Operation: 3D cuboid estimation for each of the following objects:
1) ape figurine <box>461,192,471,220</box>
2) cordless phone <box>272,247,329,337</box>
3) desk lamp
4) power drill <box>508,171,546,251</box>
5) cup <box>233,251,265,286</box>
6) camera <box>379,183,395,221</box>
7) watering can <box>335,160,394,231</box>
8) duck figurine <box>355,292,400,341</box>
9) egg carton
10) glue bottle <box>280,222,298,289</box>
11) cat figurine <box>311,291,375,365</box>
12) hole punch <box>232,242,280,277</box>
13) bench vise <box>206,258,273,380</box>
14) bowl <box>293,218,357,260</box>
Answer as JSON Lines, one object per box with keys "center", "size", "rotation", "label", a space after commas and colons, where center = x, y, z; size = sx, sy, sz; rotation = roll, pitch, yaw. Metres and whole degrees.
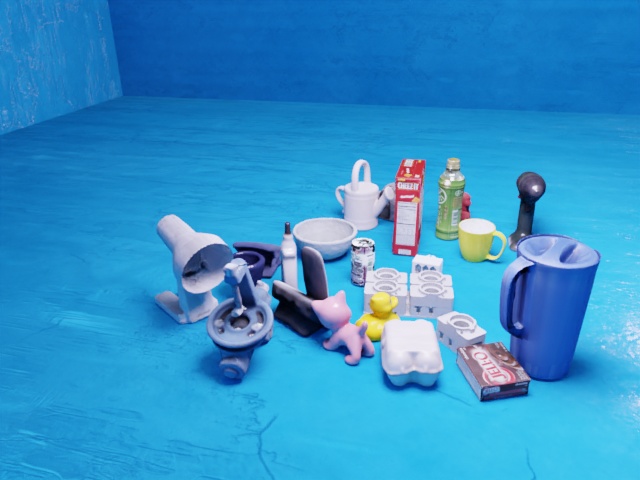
{"center": [0.415, -0.094, 1.661], "size": [0.076, 0.092, 0.078], "rotation": [14, 28, 29], "label": "ape figurine"}
{"center": [-0.035, 0.087, 1.167], "size": [0.147, 0.185, 0.094], "rotation": [21, 33, 39], "label": "cordless phone"}
{"center": [-0.274, 0.064, 1.191], "size": [0.118, 0.214, 0.202], "rotation": [-21, 31, -37], "label": "desk lamp"}
{"center": [0.539, -0.078, 1.482], "size": [0.075, 0.208, 0.230], "rotation": [5, 25, 12], "label": "power drill"}
{"center": [-0.167, 0.089, 1.275], "size": [0.091, 0.095, 0.117], "rotation": [-1, 25, 1], "label": "cup"}
{"center": [0.246, -0.121, 1.717], "size": [0.142, 0.101, 0.137], "rotation": [18, 31, 35], "label": "camera"}
{"center": [0.125, -0.133, 1.633], "size": [0.172, 0.194, 0.101], "rotation": [3, 25, 9], "label": "watering can"}
{"center": [0.117, 0.147, 1.149], "size": [0.105, 0.086, 0.077], "rotation": [-16, 28, -30], "label": "duck figurine"}
{"center": [0.164, 0.202, 1.047], "size": [0.107, 0.069, 0.150], "rotation": [0, 25, 2], "label": "egg carton"}
{"center": [-0.070, 0.040, 1.284], "size": [0.037, 0.173, 0.078], "rotation": [-5, 25, -8], "label": "glue bottle"}
{"center": [0.044, 0.157, 1.091], "size": [0.067, 0.118, 0.127], "rotation": [-23, 33, -39], "label": "cat figurine"}
{"center": [-0.154, 0.031, 1.407], "size": [0.108, 0.091, 0.101], "rotation": [5, 25, 13], "label": "hole punch"}
{"center": [-0.149, 0.117, 1.063], "size": [0.121, 0.220, 0.207], "rotation": [-3, 25, -5], "label": "bench vise"}
{"center": [0.014, 0.005, 1.478], "size": [0.167, 0.075, 0.167], "rotation": [-1, 24, 1], "label": "bowl"}
